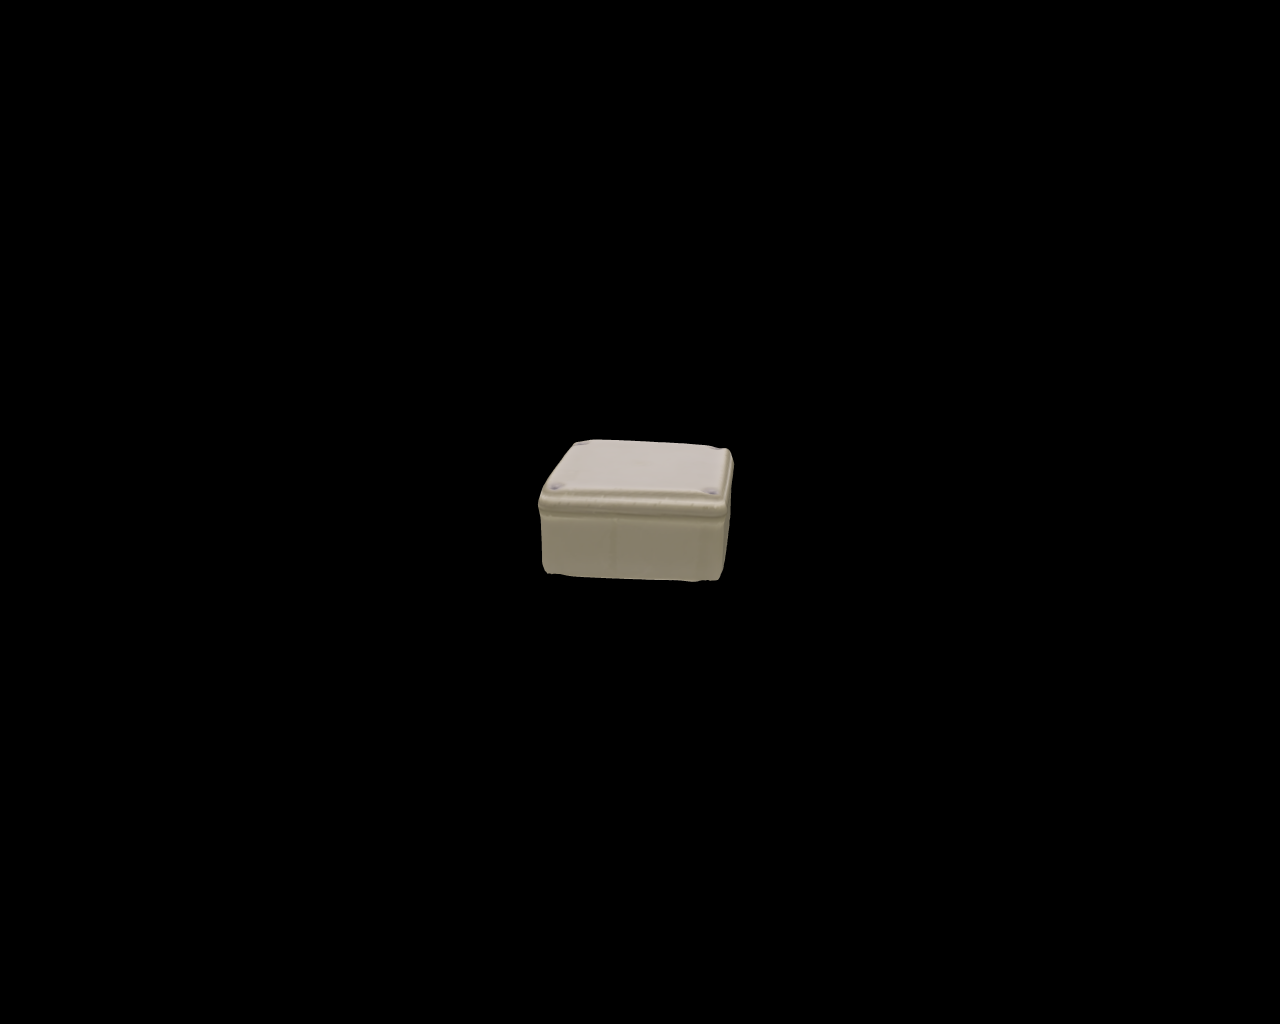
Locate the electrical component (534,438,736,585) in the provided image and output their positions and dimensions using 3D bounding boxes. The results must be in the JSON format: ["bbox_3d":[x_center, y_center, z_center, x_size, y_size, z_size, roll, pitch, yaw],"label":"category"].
[{"bbox_3d":[0.001,-0.003,0.650,0.109,0.056,0.109,3,20,7],"label":"electrical component"}]
